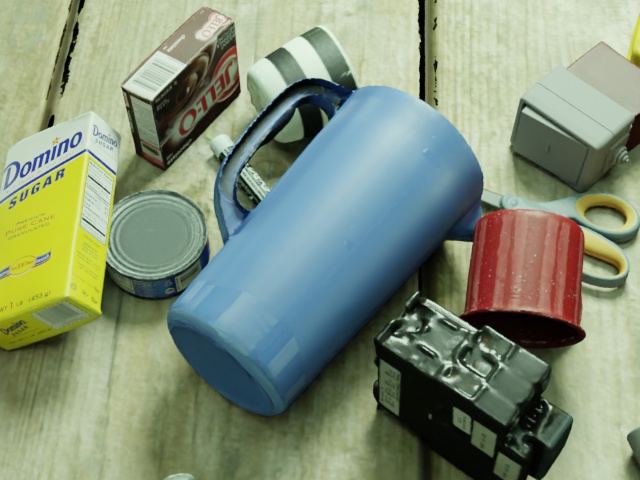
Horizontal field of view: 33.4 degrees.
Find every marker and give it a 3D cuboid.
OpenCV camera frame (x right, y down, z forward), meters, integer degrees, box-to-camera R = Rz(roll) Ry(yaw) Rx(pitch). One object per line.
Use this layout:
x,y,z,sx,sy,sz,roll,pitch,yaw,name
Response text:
-0.053,-0.042,0.884,0.020,0.020,0.121,-29,60,-19,marker

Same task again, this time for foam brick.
0.251,-0.122,0.920,0.053,0.051,0.078,-35,62,-21,foam brick

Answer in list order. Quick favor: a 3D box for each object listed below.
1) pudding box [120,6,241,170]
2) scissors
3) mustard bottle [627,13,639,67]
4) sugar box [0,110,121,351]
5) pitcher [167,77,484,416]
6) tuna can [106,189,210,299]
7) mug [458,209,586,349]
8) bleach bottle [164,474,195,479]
-0.114,-0.128,0.900,0.039,0.090,0.113,31,61,21,pudding box
0.176,-0.034,0.882,0.202,0.016,0.096,38,62,23,scissors
0.374,-0.162,0.944,0.192,0.058,0.096,17,54,10,mustard bottle
-0.208,-0.010,0.825,0.093,0.048,0.176,-19,54,23,sugar box
-0.005,0.001,0.788,0.149,0.145,0.242,22,59,38,pitcher
-0.130,0.004,0.843,0.086,0.034,0.086,0,56,0,tuna can
0.158,0.032,0.788,0.117,0.093,0.081,24,66,-37,mug
-0.067,0.263,0.650,0.102,0.068,0.251,-14,55,-12,bleach bottle
